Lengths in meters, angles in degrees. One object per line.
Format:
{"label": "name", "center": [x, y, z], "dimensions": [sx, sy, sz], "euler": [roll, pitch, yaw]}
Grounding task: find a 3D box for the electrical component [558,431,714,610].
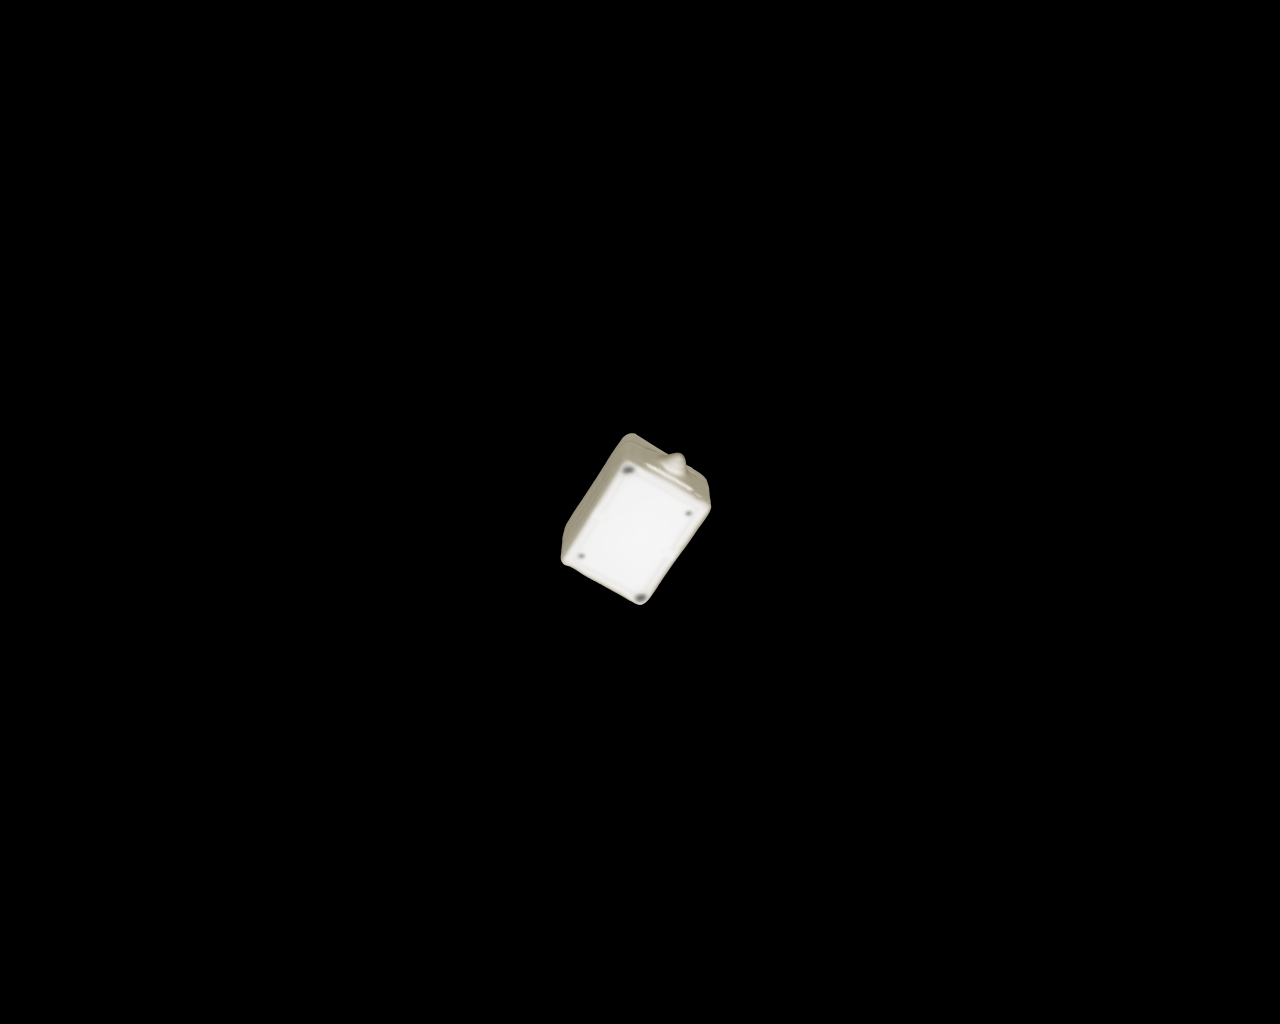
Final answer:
{"label": "electrical component", "center": [0.001, -0.003, 0.650], "dimensions": [0.062, 0.096, 0.061], "euler": [30, 20, -12]}
